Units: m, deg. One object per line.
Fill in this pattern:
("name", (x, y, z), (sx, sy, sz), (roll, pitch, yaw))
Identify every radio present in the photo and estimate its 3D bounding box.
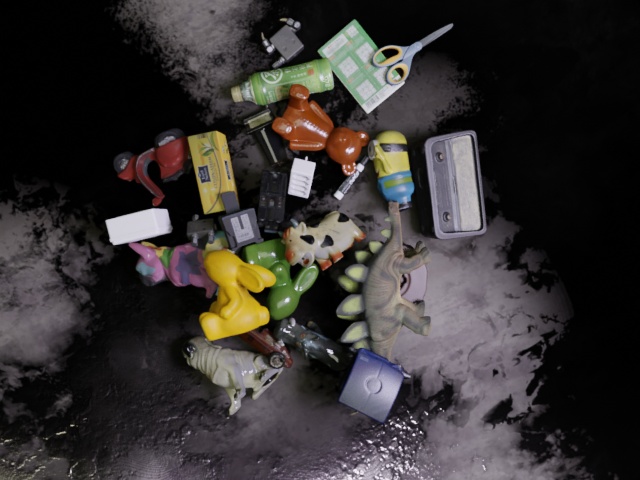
("radio", (0.280, -0.118, 1.176), (0.131, 0.073, 0.229), (-10, 94, -17))

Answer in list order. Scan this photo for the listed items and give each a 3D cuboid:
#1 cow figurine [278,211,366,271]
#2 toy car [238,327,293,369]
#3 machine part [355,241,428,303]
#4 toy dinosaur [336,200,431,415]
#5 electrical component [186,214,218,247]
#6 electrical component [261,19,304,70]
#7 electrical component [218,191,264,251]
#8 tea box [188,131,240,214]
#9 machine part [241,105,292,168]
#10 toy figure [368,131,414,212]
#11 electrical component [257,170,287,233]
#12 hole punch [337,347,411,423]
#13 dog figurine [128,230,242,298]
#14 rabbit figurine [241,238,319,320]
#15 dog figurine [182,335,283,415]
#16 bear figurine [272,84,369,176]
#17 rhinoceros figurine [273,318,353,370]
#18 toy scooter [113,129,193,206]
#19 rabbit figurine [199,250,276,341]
("cow figurine", (-0.002, -0.003, 1.155), (0.127, 0.195, 0.085), (52, 137, 4))
("toy car", (-0.141, 0.214, 1.207), (0.202, 0.089, 0.053), (35, 99, 2))
("machine part", (0.160, 0.087, 1.219), (0.179, 0.056, 0.179), (0, 97, -1))
("toy dinosaur", (0.134, 0.149, 1.152), (0.199, 0.105, 0.470), (1, 92, 2))
("electrical component", (-0.252, -0.024, 1.150), (0.063, 0.094, 0.021), (-10, 133, -3))
("electrical component", (-0.080, -0.434, 1.175), (0.102, 0.045, 0.078), (-34, 93, 3))
("electrical component", (-0.170, -0.043, 1.118), (0.075, 0.048, 0.119), (-16, 100, -20))
("tea box", (-0.230, -0.146, 1.176), (0.068, 0.098, 0.169), (-10, 97, 1))
("machine part", (-0.115, -0.225, 1.200), (0.084, 0.039, 0.138), (-28, 93, -6))
("toy figure", (0.164, -0.151, 1.186), (0.089, 0.082, 0.180), (-18, 88, -17))
("electrical component", (-0.103, -0.082, 1.171), (0.058, 0.115, 0.134), (5, 94, -1))
("hole punch", (0.103, 0.295, 1.095), (0.142, 0.092, 0.115), (26, 101, 4))
("dog figurine", (-0.303, 0.032, 1.189), (0.219, 0.108, 0.191), (25, 95, 0))
("rabbit figurine", (-0.089, 0.088, 1.191), (0.159, 0.121, 0.170), (-13, 83, -19))
("dog figurine", (-0.199, 0.270, 1.226), (0.191, 0.172, 0.121), (46, 129, 21))
("bear figurine", (0.007, -0.228, 1.155), (0.196, 0.132, 0.120), (28, 86, 4))
("rhinoceros figurine", (-0.017, 0.236, 1.205), (0.190, 0.112, 0.073), (31, 96, -11))
("toy scooter", (-0.353, -0.155, 1.187), (0.184, 0.075, 0.135), (-25, 94, 5))
("rabbit figurine", (-0.177, 0.100, 1.084), (0.162, 0.122, 0.173), (-15, 92, 19))
